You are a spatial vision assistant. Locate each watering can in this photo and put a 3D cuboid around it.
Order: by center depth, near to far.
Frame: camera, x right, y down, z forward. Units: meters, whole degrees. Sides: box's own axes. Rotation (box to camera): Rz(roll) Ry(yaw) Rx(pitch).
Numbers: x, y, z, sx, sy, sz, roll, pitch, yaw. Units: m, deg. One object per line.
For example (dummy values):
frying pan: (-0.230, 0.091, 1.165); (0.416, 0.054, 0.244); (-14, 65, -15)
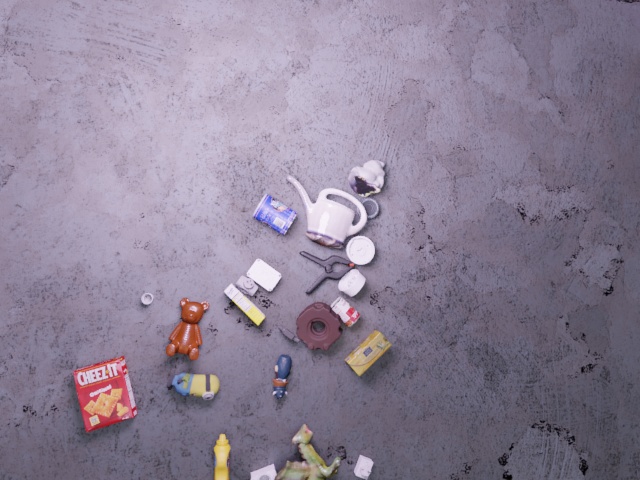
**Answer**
watering can: (0.006, -0.099, 1.964); (0.347, 0.103, 0.226); (21, 82, -6)

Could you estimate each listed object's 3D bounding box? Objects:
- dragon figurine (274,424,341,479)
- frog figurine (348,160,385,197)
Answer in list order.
dragon figurine: (-0.049, 0.877, 1.838); (0.243, 0.121, 0.413); (7, 81, -8)
frog figurine: (0.187, -0.250, 2.025); (0.137, 0.120, 0.163); (19, 47, 2)
